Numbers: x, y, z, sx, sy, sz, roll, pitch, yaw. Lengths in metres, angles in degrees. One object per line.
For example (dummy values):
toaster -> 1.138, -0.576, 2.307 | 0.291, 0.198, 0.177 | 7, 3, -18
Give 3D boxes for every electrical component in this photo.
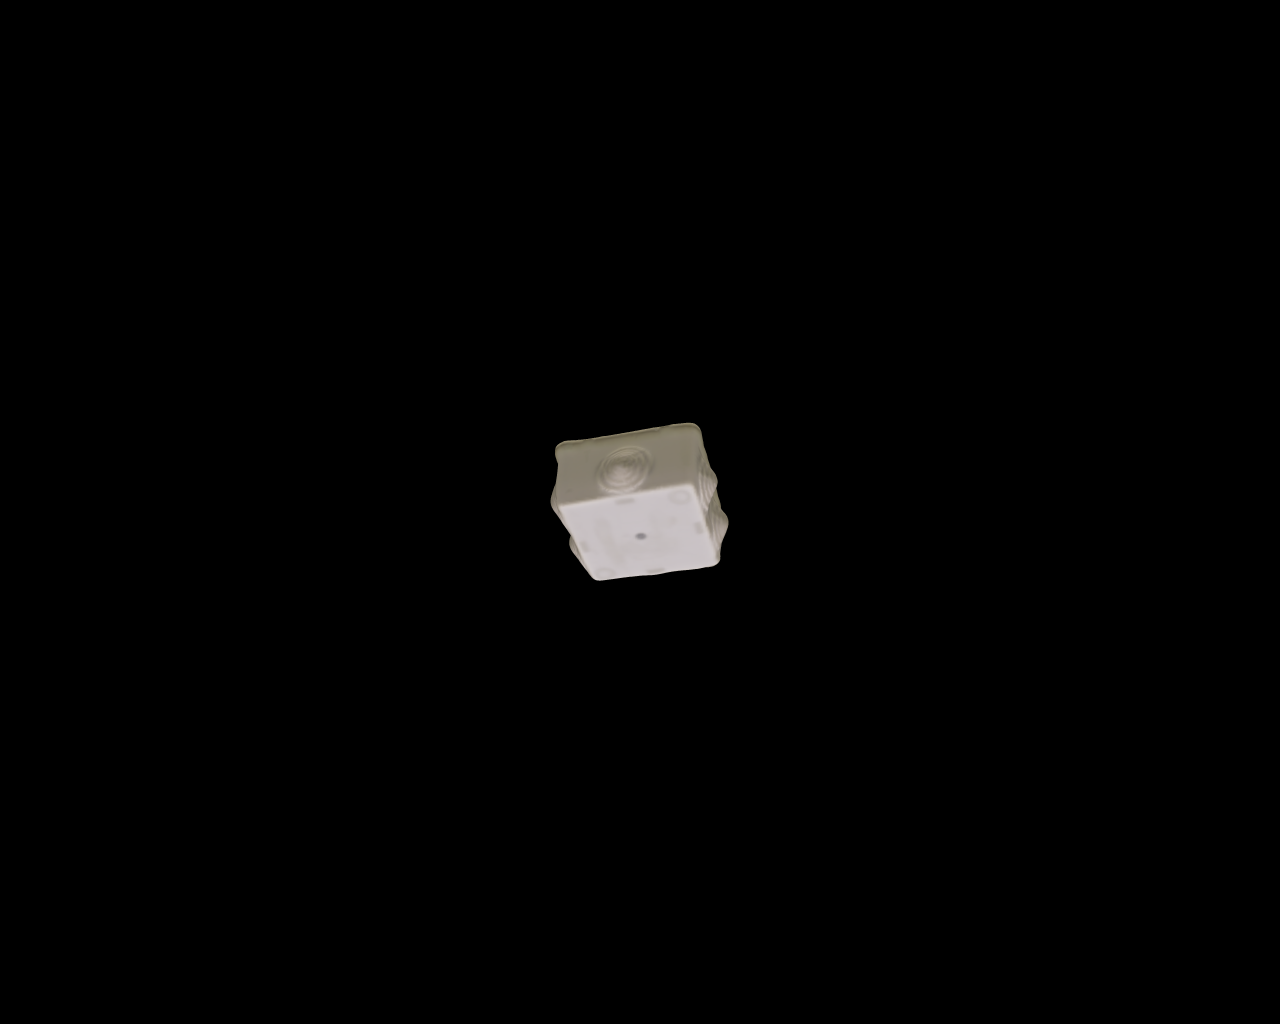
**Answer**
electrical component -> 0.001, -0.003, 0.650 | 0.100, 0.048, 0.099 | -8, -39, 10
